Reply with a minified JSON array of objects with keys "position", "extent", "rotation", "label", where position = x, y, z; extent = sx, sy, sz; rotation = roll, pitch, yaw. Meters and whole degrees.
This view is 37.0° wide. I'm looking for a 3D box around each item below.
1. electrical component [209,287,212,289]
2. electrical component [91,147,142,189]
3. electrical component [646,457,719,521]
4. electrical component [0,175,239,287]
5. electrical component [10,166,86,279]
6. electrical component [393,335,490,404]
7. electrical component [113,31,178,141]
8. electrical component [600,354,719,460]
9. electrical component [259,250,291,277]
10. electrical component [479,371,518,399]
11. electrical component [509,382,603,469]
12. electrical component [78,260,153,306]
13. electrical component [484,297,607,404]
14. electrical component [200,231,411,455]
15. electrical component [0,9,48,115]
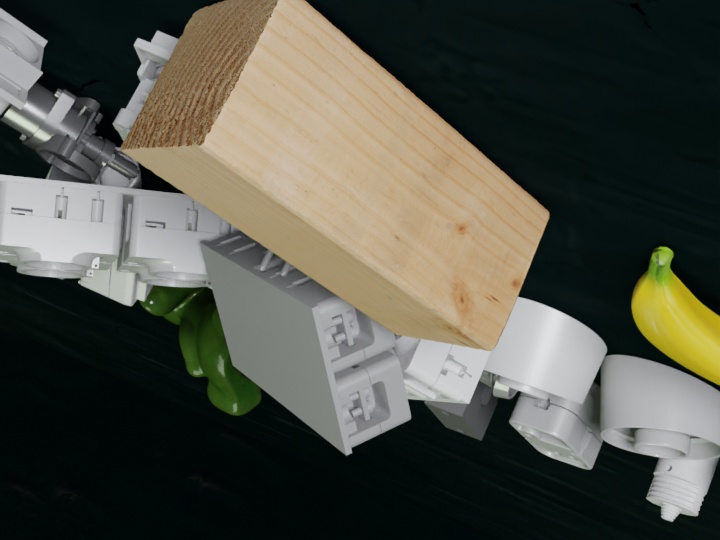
[{"position":[-0.127,0.000,1.008],"extent":[0.081,0.043,0.043],"rotation":[30,164,-16],"label":"electrical component"},{"position":[-0.197,-0.075,0.875],"extent":[0.040,0.040,0.046],"rotation":[26,171,-1],"label":"electrical component"},{"position":[0.260,0.162,0.863],"extent":[0.043,0.081,0.043],"rotation":[24,165,7],"label":"electrical component"},{"position":[-0.191,-0.026,0.853],"extent":[0.186,0.060,0.105],"rotation":[5,172,-18],"label":"electrical component"},{"position":[-0.265,-0.043,0.970],"extent":[0.060,0.108,0.108],"rotation":[24,166,-18],"label":"electrical component"},{"position":[0.036,0.044,0.803],"extent":[0.062,0.089,0.150],"rotation":[30,164,-20],"label":"electrical component"},{"position":[-0.109,-0.094,0.620],"extent":[0.042,0.063,0.081],"rotation":[24,165,8],"label":"electrical component"},{"position":[0.226,0.104,0.802],"extent":[0.099,0.064,0.099],"rotation":[11,160,4],"label":"electrical component"},{"position":[-0.043,-0.030,0.711],"extent":[0.138,0.073,0.052],"rotation":[14,161,36],"label":"electrical component"},{"position":[0.108,0.075,0.883],"extent":[0.055,0.048,0.066],"rotation":[28,167,22],"label":"electrical component"},{"position":[0.172,0.122,0.910],"extent":[0.054,0.059,0.095],"rotation":[15,161,36],"label":"electrical component"},{"position":[-0.200,-0.024,0.962],"extent":[0.061,0.096,0.061],"rotation":[24,135,5],"label":"electrical component"},{"position":[0.132,0.061,0.806],"extent":[0.099,0.064,0.099],"rotation":[19,177,1],"label":"electrical component"},{"position":[-0.039,0.039,0.758],"extent":[0.186,0.060,0.105],"rotation":[26,133,57],"label":"electrical component"},{"position":[-0.238,-0.127,0.689],"extent":[0.042,0.064,0.081],"rotation":[36,-156,-32],"label":"electrical component"}]
